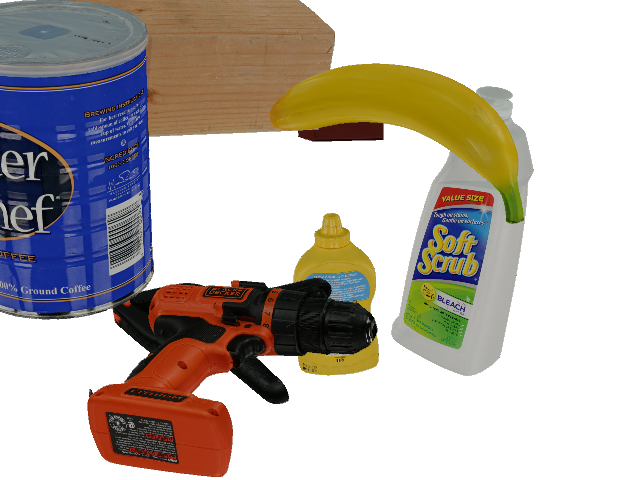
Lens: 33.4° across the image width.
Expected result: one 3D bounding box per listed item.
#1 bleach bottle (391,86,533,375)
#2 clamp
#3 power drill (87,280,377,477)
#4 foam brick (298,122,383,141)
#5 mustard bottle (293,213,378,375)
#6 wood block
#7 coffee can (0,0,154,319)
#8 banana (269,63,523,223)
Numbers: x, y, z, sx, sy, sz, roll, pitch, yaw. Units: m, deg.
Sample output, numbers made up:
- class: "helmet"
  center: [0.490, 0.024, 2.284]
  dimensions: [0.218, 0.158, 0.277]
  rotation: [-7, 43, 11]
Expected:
- class: "bleach bottle"
  center: [0.124, -0.012, 0.915]
  dimensions: [0.103, 0.251, 0.067]
  rotation: [27, 36, 35]
- class: "clamp"
  center: [-0.103, 0.087, 1.017]
  dimensions: [0.210, 0.036, 0.164]
  rotation: [3, 36, 8]
- class: "power drill"
  center: [-0.067, 0.093, 0.774]
  dimensions: [0.185, 0.057, 0.187]
  rotation: [2, 25, 20]
- class: "foam brick"
  center: [0.020, -0.128, 1.083]
  dimensions: [0.078, 0.051, 0.053]
  rotation: [-3, 13, -19]
- class: "mustard bottle"
  center: [0.017, 0.061, 1.243]
  dimensions: [0.096, 0.192, 0.058]
  rotation: [-3, 22, 0]
- class: "wood block"
  center: [-0.104, -0.143, 0.865]
  dimensions: [0.205, 0.091, 0.090]
  rotation: [-5, 33, -26]
- class: "coffee can"
  center: [-0.141, -0.044, 0.563]
  dimensions: [0.103, 0.140, 0.103]
  rotation: [2, 29, -1]
- class: "banana"
  center: [0.048, -0.076, 0.667]
  dimensions: [0.198, 0.070, 0.037]
  rotation: [26, 10, 34]
